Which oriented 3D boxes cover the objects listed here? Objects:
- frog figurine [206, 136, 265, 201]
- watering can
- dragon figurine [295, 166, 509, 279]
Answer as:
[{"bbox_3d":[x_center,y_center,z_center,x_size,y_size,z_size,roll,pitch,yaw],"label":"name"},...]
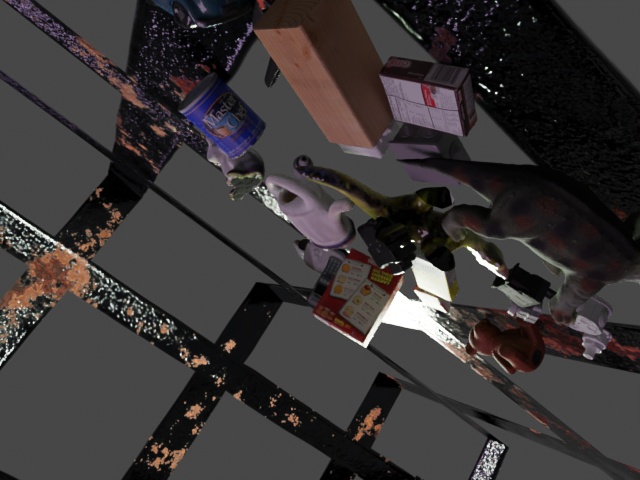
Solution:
[{"bbox_3d":[-0.203,-0.195,1.241,0.162,0.122,0.135,66,-173,25],"label":"frog figurine"},{"bbox_3d":[0.004,-0.058,1.152,0.350,0.105,0.221,25,164,51],"label":"watering can"},{"bbox_3d":[0.154,-0.036,0.895,0.410,0.122,0.243,26,-179,2],"label":"dragon figurine"}]
